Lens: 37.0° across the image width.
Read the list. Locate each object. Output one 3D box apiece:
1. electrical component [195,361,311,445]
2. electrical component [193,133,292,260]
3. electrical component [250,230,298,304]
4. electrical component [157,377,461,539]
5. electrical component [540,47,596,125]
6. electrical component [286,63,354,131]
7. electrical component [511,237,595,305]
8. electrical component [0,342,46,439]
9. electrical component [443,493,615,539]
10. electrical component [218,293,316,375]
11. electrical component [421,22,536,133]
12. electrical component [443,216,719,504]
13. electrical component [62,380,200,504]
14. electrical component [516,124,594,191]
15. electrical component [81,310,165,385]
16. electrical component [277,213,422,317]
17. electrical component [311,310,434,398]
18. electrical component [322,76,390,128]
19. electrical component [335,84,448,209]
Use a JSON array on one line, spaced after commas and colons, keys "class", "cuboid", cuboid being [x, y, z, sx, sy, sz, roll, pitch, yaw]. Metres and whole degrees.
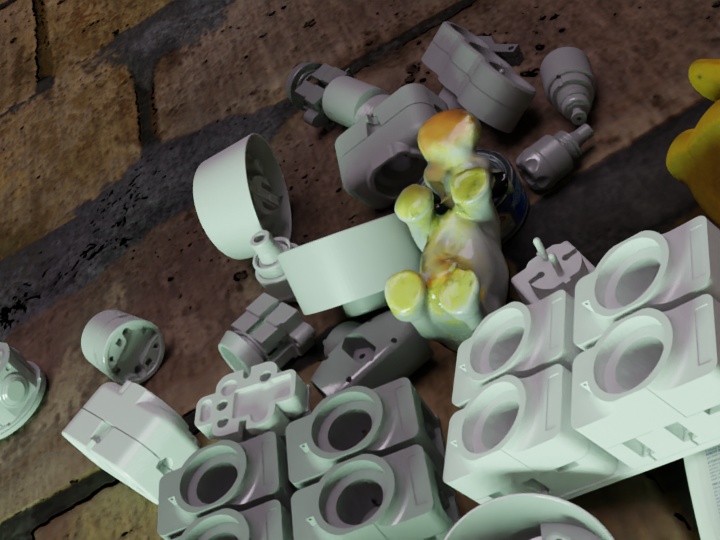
[{"class": "electrical component", "cuboid": [-0.066, 0.105, 0.748, 0.078, 0.057, 0.058, -19, 42, 18]}, {"class": "electrical component", "cuboid": [-0.091, -0.059, 0.898, 0.064, 0.099, 0.099, -18, 42, 27]}, {"class": "electrical component", "cuboid": [-0.064, -0.005, 0.853, 0.043, 0.062, 0.043, -19, 42, 18]}, {"class": "electrical component", "cuboid": [-0.037, 0.151, 0.680, 0.186, 0.060, 0.105, -24, 41, 13]}, {"class": "electrical component", "cuboid": [0.167, -0.143, 0.850, 0.040, 0.040, 0.078, -20, 42, 17]}, {"class": "electrical component", "cuboid": [-0.037, -0.167, 1.010, 0.066, 0.048, 0.055, -45, 48, -12]}, {"class": "electrical component", "cuboid": [0.131, 0.009, 0.694, 0.047, 0.076, 0.065, -35, 40, 0]}, {"class": "electrical component", "cuboid": [-0.316, 0.103, 0.925, 0.080, 0.051, 0.080, -19, 42, 18]}, {"class": "electrical component", "cuboid": [0.095, 0.173, 0.565, 0.099, 0.064, 0.099, -19, 42, 18]}, {"class": "electrical component", "cuboid": [-0.073, 0.054, 0.814, 0.055, 0.048, 0.066, -42, 40, -21]}, {"class": "electrical component", "cuboid": [0.088, -0.149, 0.902, 0.073, 0.052, 0.138, -58, 32, 21]}, {"class": "electrical component", "cuboid": [0.131, 0.058, 0.604, 0.186, 0.060, 0.105, -33, 33, 40]}, {"class": "electrical component", "cuboid": [-0.168, 0.124, 0.800, 0.095, 0.053, 0.059, 18, 62, 44]}, {"class": "electrical component", "cuboid": [0.150, -0.088, 0.812, 0.061, 0.035, 0.035, -37, 40, -7]}, {"class": "electrical component", "cuboid": [-0.196, 0.062, 0.883, 0.047, 0.055, 0.055, 18, 62, 48]}, {"class": "electrical component", "cuboid": [0.000, 0.000, 0.782, 0.108, 0.060, 0.108, -19, 1, 0]}, {"class": "electrical component", "cuboid": [0.000, 0.061, 0.758, 0.077, 0.043, 0.079, -40, 36, -9]}, {"class": "electrical component", "cuboid": [0.007, -0.143, 0.957, 0.043, 0.043, 0.081, -45, 41, -12]}, {"class": "electrical component", "cuboid": [0.030, -0.095, 0.867, 0.095, 0.054, 0.059, -35, 47, 28]}]
